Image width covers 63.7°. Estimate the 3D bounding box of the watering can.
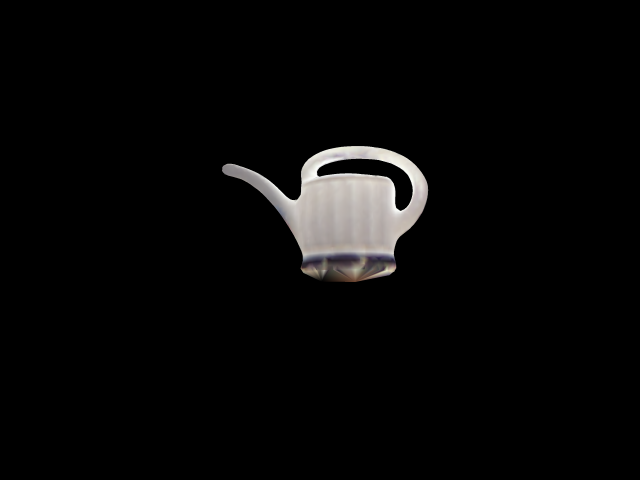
[{"bbox_3d":[0.003,-0.043,0.850,0.347,0.226,0.103,-2,-11,11],"label":"watering can"}]
